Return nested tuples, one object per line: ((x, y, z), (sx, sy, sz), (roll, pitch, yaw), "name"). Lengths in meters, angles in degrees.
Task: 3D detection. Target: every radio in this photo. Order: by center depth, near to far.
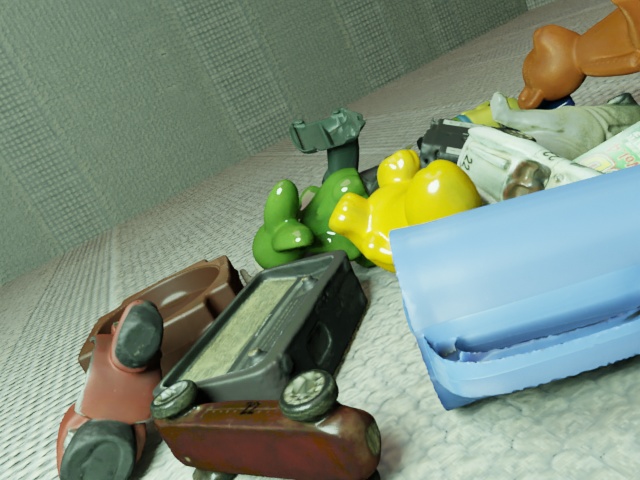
((-0.043, 0.098, 0.536), (0.131, 0.073, 0.230), (-17, 20, 28), "radio")

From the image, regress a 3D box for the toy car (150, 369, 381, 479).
((-0.045, 0.140, 0.391), (0.202, 0.089, 0.053), (-14, 21, 38), "toy car")

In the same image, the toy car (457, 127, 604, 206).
((0.205, -0.041, 0.481), (0.056, 0.073, 0.202), (-5, 32, -37), "toy car")

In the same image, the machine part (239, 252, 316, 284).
((-0.002, -0.002, 0.771), (0.243, 0.079, 0.079), (-29, 17, -11), "machine part")

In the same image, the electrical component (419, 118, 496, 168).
((0.200, -0.120, 0.765), (0.115, 0.058, 0.134), (12, 37, 15), "electrical component")

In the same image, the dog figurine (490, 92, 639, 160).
((0.286, -0.083, 0.600), (0.191, 0.172, 0.121), (0, -16, -1), "dog figurine")

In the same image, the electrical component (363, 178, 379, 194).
((0.087, -0.060, 0.834), (0.063, 0.094, 0.021), (-62, 17, 11), "electrical component")

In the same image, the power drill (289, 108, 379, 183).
((0.010, -0.096, 0.857), (0.232, 0.207, 0.086), (-18, 45, -1), "power drill")

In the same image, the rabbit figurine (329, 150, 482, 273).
((0.099, -0.013, 0.521), (0.122, 0.162, 0.173), (-30, -5, -17), "rabbit figurine")

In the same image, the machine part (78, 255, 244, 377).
((-0.187, 0.112, 0.687), (0.201, 0.087, 0.201), (-27, 15, -4), "machine part")

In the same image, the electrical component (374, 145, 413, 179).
((0.133, -0.091, 0.809), (0.045, 0.102, 0.078), (-22, 31, 45), "electrical component")

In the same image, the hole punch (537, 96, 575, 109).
((0.307, -0.146, 0.736), (0.116, 0.092, 0.142), (-22, 20, 26), "hole punch")

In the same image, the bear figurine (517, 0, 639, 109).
((0.306, -0.235, 0.614), (0.196, 0.131, 0.120), (-1, 51, 52), "bear figurine")

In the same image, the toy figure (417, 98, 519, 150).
((0.255, -0.174, 0.889), (0.180, 0.082, 0.089), (-20, 17, -6), "toy figure")

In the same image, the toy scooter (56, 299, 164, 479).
((-0.199, 0.141, 0.517), (0.135, 0.075, 0.183), (11, 83, 63), "toy scooter")

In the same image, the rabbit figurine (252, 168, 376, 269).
((-0.009, -0.007, 0.663), (0.170, 0.121, 0.159), (-27, -16, 9), "rabbit figurine")
